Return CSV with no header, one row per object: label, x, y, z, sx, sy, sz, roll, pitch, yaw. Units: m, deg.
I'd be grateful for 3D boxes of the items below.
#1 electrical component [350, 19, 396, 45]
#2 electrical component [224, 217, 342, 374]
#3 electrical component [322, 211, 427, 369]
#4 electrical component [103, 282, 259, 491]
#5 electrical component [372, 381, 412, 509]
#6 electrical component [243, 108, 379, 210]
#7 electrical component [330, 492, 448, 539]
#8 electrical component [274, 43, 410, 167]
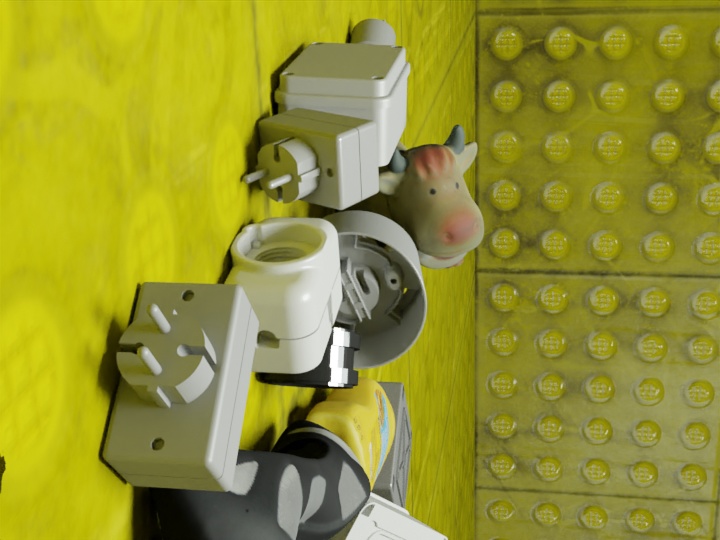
electrical component,0.009,-0.187,0.952,0.040,0.040,0.078,79,16,-51
electrical component,-0.044,0.009,0.630,0.095,0.054,0.059,-72,161,-59
electrical component,-0.003,0.011,0.749,0.064,0.099,0.099,-86,172,-55
electrical component,-0.079,0.041,0.453,0.075,0.047,0.083,75,19,-60
electrical component,0.014,0.172,0.987,0.108,0.056,0.108,78,16,-53
electrical component,-0.037,-0.063,0.653,0.077,0.066,0.047,-29,125,-45
electrical component,-0.003,0.189,0.720,0.113,0.057,0.078,37,78,-47
electrical component,-0.010,-0.117,0.743,0.113,0.078,0.057,-68,160,-64
